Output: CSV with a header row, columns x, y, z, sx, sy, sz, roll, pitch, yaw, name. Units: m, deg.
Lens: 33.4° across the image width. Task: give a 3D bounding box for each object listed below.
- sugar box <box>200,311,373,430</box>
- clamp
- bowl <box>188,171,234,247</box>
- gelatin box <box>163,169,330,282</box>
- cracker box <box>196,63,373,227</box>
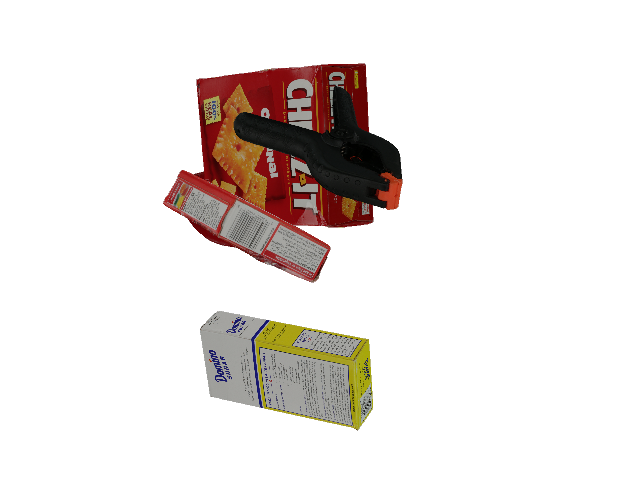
x,y,z,sx,sy,sz,roll,pitch,yaw,name
-0.035,0.133,1.110,0.176,0.093,0.048,11,33,24,sugar box
0.004,-0.079,0.919,0.120,0.039,0.172,-18,40,-18,clamp
-0.101,-0.035,1.318,0.162,0.055,0.162,5,25,-2,bowl
-0.047,-0.009,0.697,0.089,0.030,0.073,28,0,-40,gelatin box
-0.043,-0.100,1.140,0.071,0.164,0.214,-9,9,-40,cracker box
